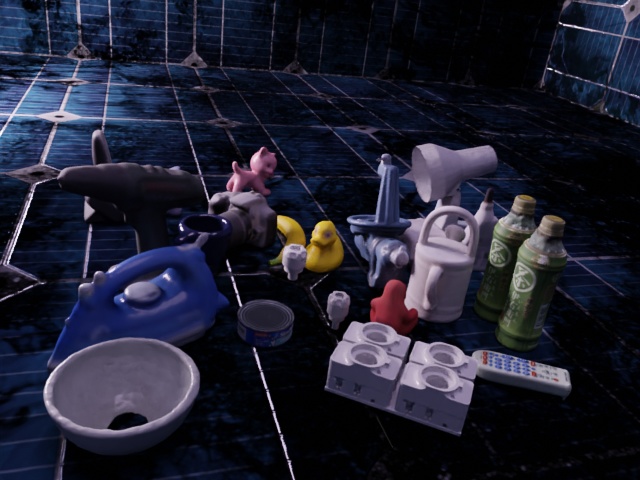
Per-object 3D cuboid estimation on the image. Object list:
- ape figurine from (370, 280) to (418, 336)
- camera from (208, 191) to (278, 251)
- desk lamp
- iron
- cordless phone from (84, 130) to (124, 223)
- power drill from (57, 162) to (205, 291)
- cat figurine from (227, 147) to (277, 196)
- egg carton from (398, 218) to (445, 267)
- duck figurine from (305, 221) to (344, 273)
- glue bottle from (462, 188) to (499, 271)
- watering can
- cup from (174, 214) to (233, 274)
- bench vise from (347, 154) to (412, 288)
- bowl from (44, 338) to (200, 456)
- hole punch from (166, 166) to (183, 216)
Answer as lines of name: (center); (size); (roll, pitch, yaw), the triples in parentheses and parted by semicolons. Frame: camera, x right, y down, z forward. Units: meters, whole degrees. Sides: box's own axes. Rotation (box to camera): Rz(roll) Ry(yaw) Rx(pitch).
ape figurine: (0.116, 0.105, 0.906); (0.077, 0.092, 0.076); (23, 30, 30)
camera: (-0.172, -0.040, 1.115); (0.142, 0.101, 0.137); (22, 29, 27)
desk lamp: (0.291, -0.105, 1.246); (0.203, 0.213, 0.117); (1, 26, -13)
iron: (-0.254, 0.079, 0.800); (0.118, 0.141, 0.259); (28, 32, 35)
cordless phone: (-0.429, -0.139, 1.149); (0.094, 0.185, 0.147); (-5, 28, -23)
power drill: (-0.298, -0.029, 0.932); (0.230, 0.208, 0.075); (-14, 33, -38)
cat figurine: (-0.154, -0.167, 1.362); (0.128, 0.118, 0.067); (-11, 31, -33)
egg carton: (0.201, 0.008, 1.155); (0.107, 0.069, 0.150); (-3, 28, -21)
duck figurine: (0.010, 0.004, 1.092); (0.077, 0.086, 0.105); (19, 28, 22)
glue bottle: (0.318, -0.021, 1.127); (0.078, 0.173, 0.037); (3, 26, -9)
watering can: (0.208, 0.029, 0.969); (0.101, 0.194, 0.173); (6, 26, -2)
cup: (-0.208, 0.017, 0.995); (0.091, 0.095, 0.118); (20, 28, 24)
bench vise: (0.132, -0.034, 1.049); (0.122, 0.220, 0.206); (-8, 30, -29)
bowl: (-0.223, 0.189, 0.658); (0.167, 0.075, 0.167); (6, 26, -3)
hole punch: (-0.341, -0.106, 1.214); (0.101, 0.091, 0.108); (1, 26, -13)
